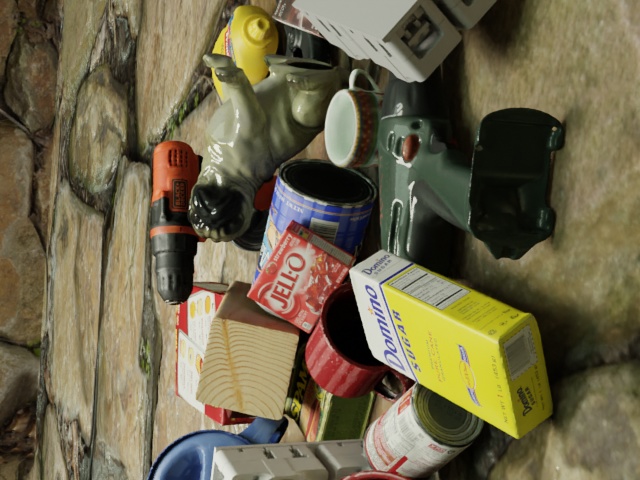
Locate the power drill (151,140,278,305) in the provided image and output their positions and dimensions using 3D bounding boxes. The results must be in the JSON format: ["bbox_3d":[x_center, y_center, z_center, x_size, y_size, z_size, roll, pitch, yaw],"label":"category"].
[{"bbox_3d":[-0.097,-0.016,1.195,0.057,0.187,0.184,153,117,-63],"label":"power drill"}]

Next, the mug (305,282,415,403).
[{"bbox_3d":[0.043,0.106,1.007,0.117,0.093,0.082,44,146,11],"label":"mug"}]

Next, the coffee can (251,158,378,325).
[{"bbox_3d":[-0.007,0.001,1.091,0.103,0.102,0.140,-123,41,-53],"label":"coffee can"}]

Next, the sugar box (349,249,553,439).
[{"bbox_3d":[0.098,0.077,0.832,0.176,0.048,0.093,21,135,50],"label":"sugar box"}]

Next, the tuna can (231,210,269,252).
[{"bbox_3d":[-0.079,-0.030,1.280,0.034,0.086,0.086,-138,53,-59],"label":"tuna can"}]

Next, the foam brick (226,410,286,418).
[{"bbox_3d":[-0.073,0.175,1.266,0.053,0.078,0.051,114,147,-42],"label":"foam brick"}]

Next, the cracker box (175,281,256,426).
[{"bbox_3d":[-0.131,0.144,1.413,0.214,0.072,0.164,-174,84,-66],"label":"cracker box"}]

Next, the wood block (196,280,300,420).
[{"bbox_3d":[-0.071,0.112,1.147,0.206,0.090,0.091,-84,6,-82],"label":"wood block"}]

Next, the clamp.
[{"bbox_3d":[-0.012,-0.233,1.199,0.165,0.036,0.210,141,130,-61],"label":"clamp"}]

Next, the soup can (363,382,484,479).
[{"bbox_3d":[0.087,0.162,0.907,0.102,0.068,0.068,125,140,-51],"label":"soup can"}]

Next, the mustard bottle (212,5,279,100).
[{"bbox_3d":[-0.091,-0.238,1.326,0.192,0.058,0.096,156,113,-73],"label":"mustard bottle"}]

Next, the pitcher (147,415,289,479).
[{"bbox_3d":[-0.094,0.269,1.173,0.243,0.149,0.145,69,-169,-78],"label":"pitcher"}]

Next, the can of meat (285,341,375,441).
[{"bbox_3d":[0.011,0.166,1.100,0.084,0.057,0.102,-130,46,-54],"label":"can of meat"}]

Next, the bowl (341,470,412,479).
[{"bbox_3d":[0.073,0.265,0.900,0.162,0.055,0.162,7,102,34],"label":"bowl"}]

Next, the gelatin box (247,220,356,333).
[{"bbox_3d":[-0.019,0.036,1.033,0.089,0.073,0.030,-58,0,27],"label":"gelatin box"}]

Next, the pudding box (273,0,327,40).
[{"bbox_3d":[0.006,-0.270,1.109,0.090,0.039,0.113,33,106,50],"label":"pudding box"}]
